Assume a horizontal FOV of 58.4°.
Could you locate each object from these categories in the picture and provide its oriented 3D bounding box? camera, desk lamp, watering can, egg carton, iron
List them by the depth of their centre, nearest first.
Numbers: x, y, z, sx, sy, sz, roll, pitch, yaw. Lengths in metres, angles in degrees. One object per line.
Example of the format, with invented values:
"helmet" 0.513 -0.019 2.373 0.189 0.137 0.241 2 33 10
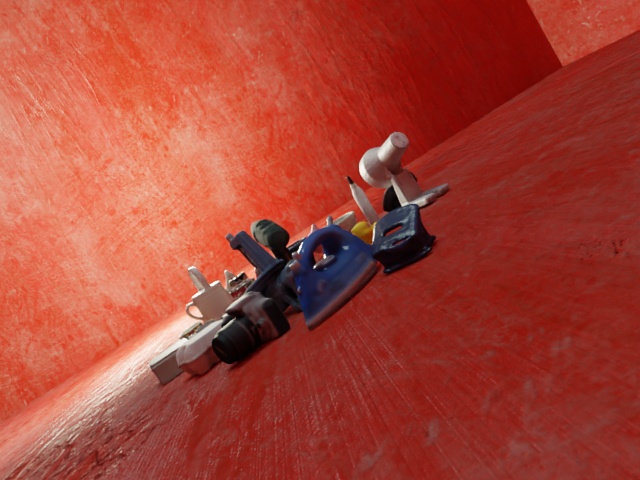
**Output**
"iron" 0.006 0.050 1.090 0.118 0.141 0.259 -28 7 34
"camera" -0.155 0.173 1.115 0.137 0.101 0.143 -37 7 -40
"egg carton" -0.235 0.228 1.235 0.151 0.069 0.107 -36 7 -36
"desk lamp" 0.227 -0.189 1.609 0.118 0.213 0.202 -35 6 -29
"watering can" -0.323 0.158 1.696 0.100 0.194 0.173 -26 8 45

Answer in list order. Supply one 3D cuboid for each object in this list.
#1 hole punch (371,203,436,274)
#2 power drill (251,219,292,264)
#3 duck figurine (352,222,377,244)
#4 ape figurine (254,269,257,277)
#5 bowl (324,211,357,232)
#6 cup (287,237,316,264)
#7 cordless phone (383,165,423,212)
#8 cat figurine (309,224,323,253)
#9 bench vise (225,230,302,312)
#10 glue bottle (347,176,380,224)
"hole punch" 0.148 -0.005 1.055 0.108 0.091 0.101 -29 6 31
"power drill" -0.103 0.037 1.473 0.076 0.208 0.229 -34 6 -14
"duck figurine" 0.102 0.003 1.271 0.105 0.086 0.077 -33 6 -14
"ape figurine" -0.166 0.117 1.726 0.076 0.092 0.078 -27 7 40
"bowl" 0.054 -0.018 1.789 0.167 0.075 0.167 -32 5 4
"cup" -0.063 0.058 1.662 0.117 0.095 0.092 -30 6 17
"cordless phone" 0.226 -0.193 1.804 0.094 0.185 0.148 -26 8 48
"cat figurine" 0.014 0.006 1.572 0.127 0.118 0.067 -27 7 41
"bench vise" -0.103 0.056 1.241 0.207 0.220 0.122 -29 6 26
"glue bottle" 0.133 -0.128 1.814 0.037 0.173 0.078 -31 6 6
